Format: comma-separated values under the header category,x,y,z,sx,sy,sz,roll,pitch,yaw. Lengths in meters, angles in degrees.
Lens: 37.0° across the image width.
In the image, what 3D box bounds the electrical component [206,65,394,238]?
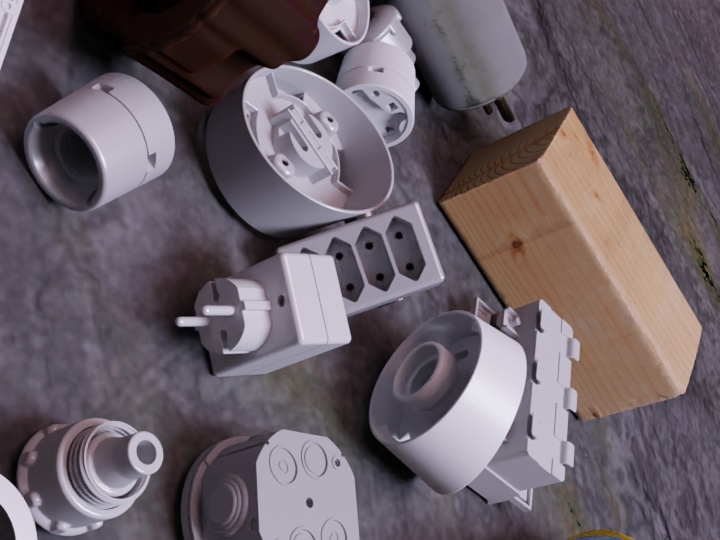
category,x,y,z,sx,sy,sz,roll,pitch,yaw
electrical component,-0.036,-0.068,0.610,0.099,0.064,0.099,27,52,-40

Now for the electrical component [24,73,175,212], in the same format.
category,x,y,z,sx,sy,sz,roll,pitch,yaw
electrical component,-0.124,-0.059,0.507,0.055,0.055,0.047,59,41,-11

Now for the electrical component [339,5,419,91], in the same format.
category,x,y,z,sx,sy,sz,roll,pitch,yaw
electrical component,0.018,-0.146,0.736,0.062,0.048,0.048,50,40,-31

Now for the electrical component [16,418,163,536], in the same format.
category,x,y,z,sx,sy,sz,roll,pitch,yaw
electrical component,-0.108,0.082,0.446,0.048,0.062,0.048,27,52,-41

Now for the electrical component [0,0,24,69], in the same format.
category,x,y,z,sx,sy,sz,roll,pitch,yaw
electrical component,-0.187,-0.110,0.455,0.062,0.061,0.096,30,58,-39

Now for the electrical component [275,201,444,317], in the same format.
category,x,y,z,sx,sy,sz,roll,pitch,yaw
electrical component,0.000,0.000,0.620,0.075,0.083,0.047,88,-17,-85

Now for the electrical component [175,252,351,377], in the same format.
category,x,y,z,sx,sy,sz,roll,pitch,yaw
electrical component,-0.056,0.023,0.537,0.077,0.066,0.047,3,70,-50

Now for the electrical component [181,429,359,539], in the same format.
category,x,y,z,sx,sy,sz,roll,pitch,yaw
electrical component,-0.042,0.117,0.518,0.080,0.051,0.080,27,52,-41

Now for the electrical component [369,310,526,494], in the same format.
category,x,y,z,sx,sy,sz,roll,pitch,yaw
electrical component,0.054,0.075,0.624,0.064,0.099,0.099,38,45,-24

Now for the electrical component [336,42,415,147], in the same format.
category,x,y,z,sx,sy,sz,roll,pitch,yaw
electrical component,0.009,-0.115,0.701,0.055,0.055,0.047,39,42,-32

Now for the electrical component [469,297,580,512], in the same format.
category,x,y,z,sx,sy,sz,roll,pitch,yaw
electrical component,0.103,0.083,0.704,0.079,0.063,0.121,40,44,-31

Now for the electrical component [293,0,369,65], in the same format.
category,x,y,z,sx,sy,sz,roll,pitch,yaw
electrical component,-0.032,-0.182,0.675,0.099,0.064,0.099,26,53,-41
